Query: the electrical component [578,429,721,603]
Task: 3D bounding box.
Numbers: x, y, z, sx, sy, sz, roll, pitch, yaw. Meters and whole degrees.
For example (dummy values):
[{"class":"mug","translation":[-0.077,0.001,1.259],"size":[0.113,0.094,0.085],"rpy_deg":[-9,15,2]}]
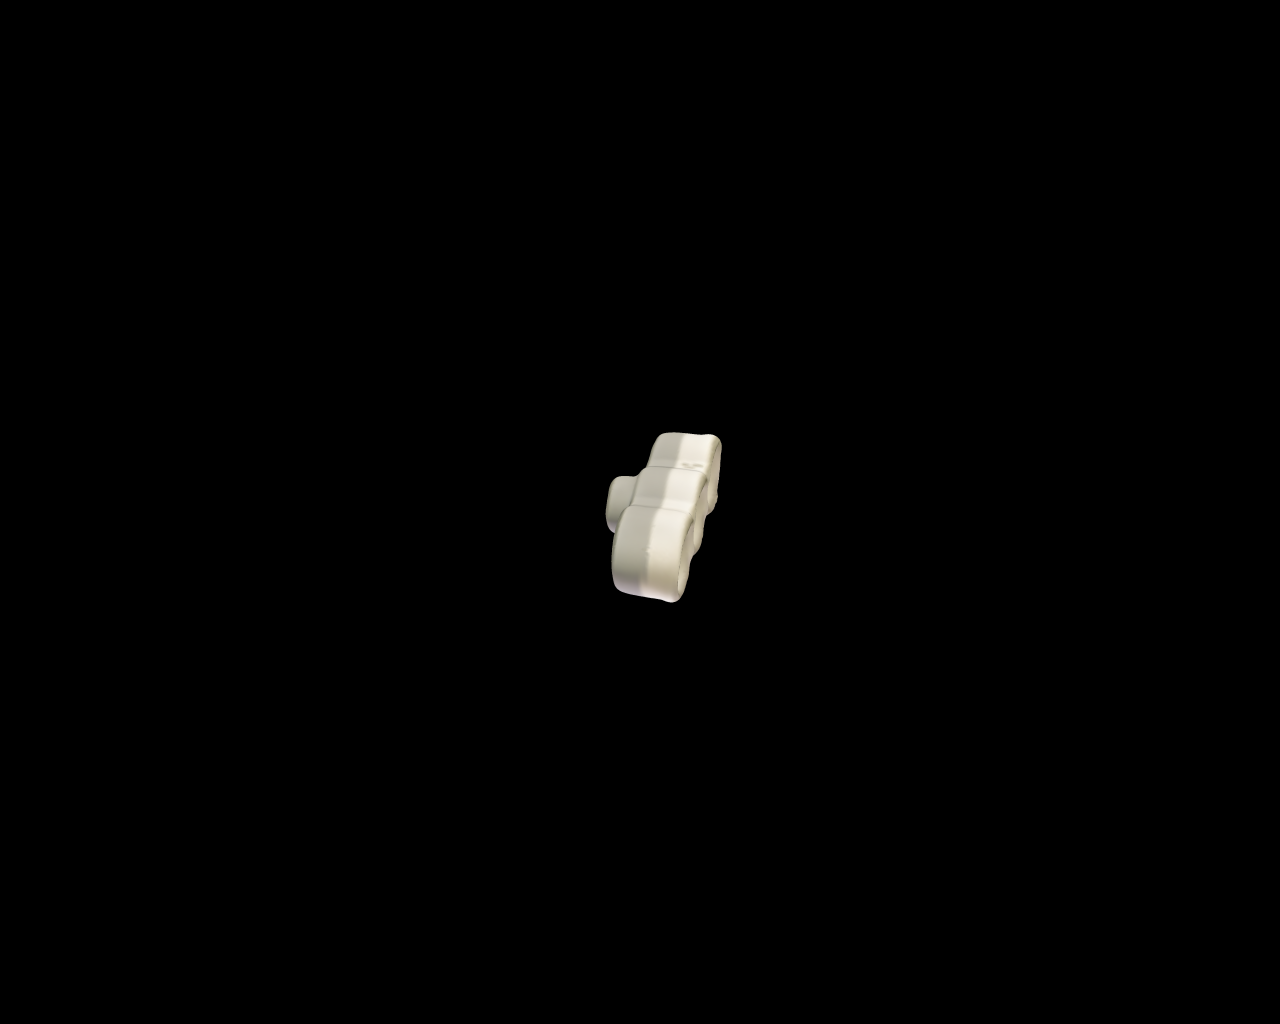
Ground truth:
[{"class":"electrical component","translation":[0.001,-0.003,0.650],"size":[0.074,0.052,0.138],"rpy_deg":[8,36,11]}]
